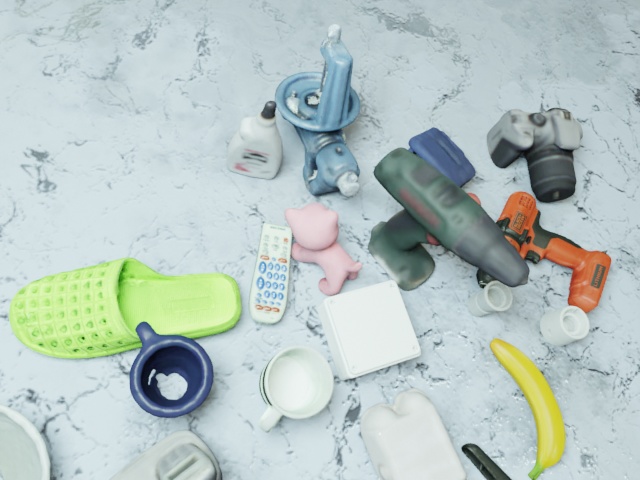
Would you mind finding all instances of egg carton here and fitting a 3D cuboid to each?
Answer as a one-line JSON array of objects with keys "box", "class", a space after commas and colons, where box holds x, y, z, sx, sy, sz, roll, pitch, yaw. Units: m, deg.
[{"box": [0.117, 0.273, 0.728, 0.107, 0.069, 0.150, -20, 77, -21], "class": "egg carton"}]

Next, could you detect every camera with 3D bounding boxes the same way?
[{"box": [0.363, -0.139, 0.930, 0.143, 0.100, 0.137, 3, 69, -14], "class": "camera"}]

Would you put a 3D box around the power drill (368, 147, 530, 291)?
[{"box": [0.148, -0.007, 0.764, 0.076, 0.208, 0.229, -38, 83, -24], "class": "power drill"}]

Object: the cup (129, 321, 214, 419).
[{"box": [-0.182, 0.155, 0.677, 0.092, 0.095, 0.117, -32, 81, -23], "class": "cup"}]

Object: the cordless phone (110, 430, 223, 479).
[{"box": [-0.170, 0.266, 0.590, 0.148, 0.185, 0.094, -37, 83, -24], "class": "cordless phone"}]

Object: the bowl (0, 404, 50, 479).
[{"box": [-0.367, 0.256, 0.601, 0.168, 0.074, 0.167, 5, 69, -13], "class": "bowl"}]

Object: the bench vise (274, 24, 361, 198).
[{"box": [0.023, -0.173, 0.785, 0.122, 0.219, 0.207, -34, 82, -23], "class": "bench vise"}]

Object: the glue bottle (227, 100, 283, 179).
[{"box": [-0.081, -0.137, 0.770, 0.078, 0.173, 0.037, 7, 68, -12], "class": "glue bottle"}]

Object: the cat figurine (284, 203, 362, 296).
[{"box": [0.007, 0.003, 0.772, 0.128, 0.117, 0.067, 46, 66, 5], "class": "cat figurine"}]

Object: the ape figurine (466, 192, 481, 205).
[{"box": [0.212, -0.041, 0.858, 0.078, 0.092, 0.076, -1, 70, -15], "class": "ape figurine"}]

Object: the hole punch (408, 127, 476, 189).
[{"box": [0.182, -0.121, 0.880, 0.101, 0.091, 0.108, -38, 83, -24], "class": "hole punch"}]
